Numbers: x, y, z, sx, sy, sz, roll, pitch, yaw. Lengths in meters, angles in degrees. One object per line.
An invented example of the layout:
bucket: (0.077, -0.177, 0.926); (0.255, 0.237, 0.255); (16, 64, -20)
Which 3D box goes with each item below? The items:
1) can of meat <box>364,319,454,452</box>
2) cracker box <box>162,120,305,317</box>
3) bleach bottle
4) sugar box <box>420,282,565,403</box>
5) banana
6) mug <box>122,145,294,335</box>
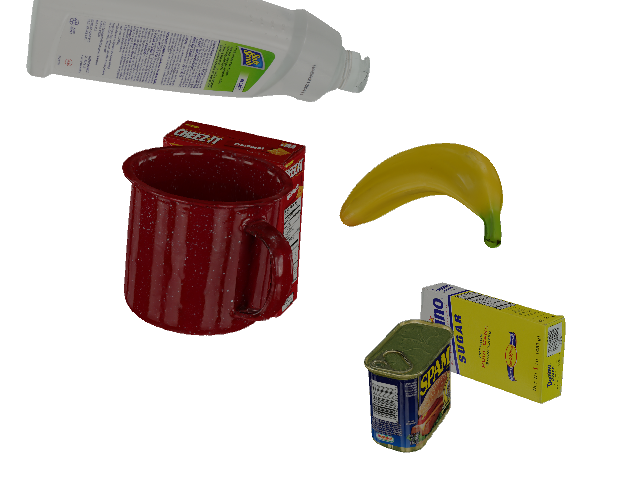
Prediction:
can of meat: (0.084, 0.134, 0.987); (0.058, 0.084, 0.101); (10, 26, 27)
cracker box: (-0.110, -0.024, 1.315); (0.164, 0.214, 0.072); (14, 29, 18)
bleach bottle: (-0.088, -0.147, 0.806); (0.250, 0.068, 0.103); (11, -30, -13)
sugar box: (0.189, 0.112, 1.200); (0.177, 0.093, 0.048); (13, 18, 43)
banana: (0.074, -0.039, 0.778); (0.037, 0.069, 0.198); (33, -11, -26)
mug: (-0.058, 0.004, 0.588); (0.117, 0.081, 0.093); (26, 28, 37)
